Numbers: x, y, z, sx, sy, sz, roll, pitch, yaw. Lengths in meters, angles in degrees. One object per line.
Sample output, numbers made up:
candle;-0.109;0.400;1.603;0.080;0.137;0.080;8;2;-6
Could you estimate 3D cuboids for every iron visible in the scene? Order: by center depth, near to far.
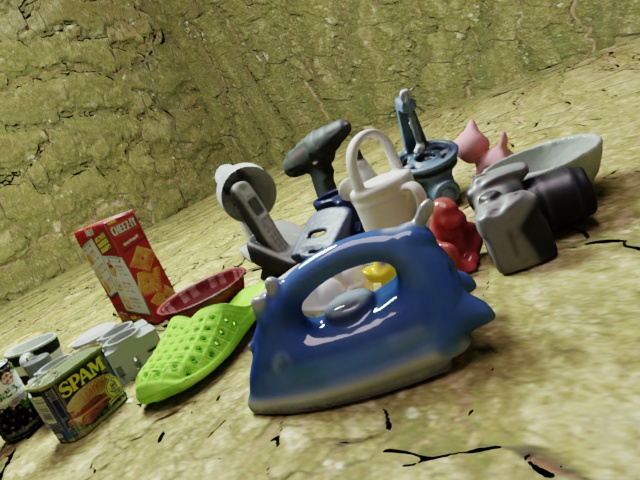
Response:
iron;0.022;0.067;0.548;0.258;0.141;0.118;-22;13;7

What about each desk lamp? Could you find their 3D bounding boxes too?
desk lamp;-0.156;-0.065;1.239;0.118;0.214;0.202;-27;13;-16

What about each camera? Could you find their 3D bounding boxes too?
camera;0.252;-0.043;0.682;0.136;0.101;0.143;-20;13;16

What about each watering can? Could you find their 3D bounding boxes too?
watering can;0.091;-0.070;0.864;0.172;0.194;0.101;-13;17;39

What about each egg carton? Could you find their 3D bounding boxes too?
egg carton;-0.005;0.073;0.736;0.149;0.069;0.107;-12;17;42

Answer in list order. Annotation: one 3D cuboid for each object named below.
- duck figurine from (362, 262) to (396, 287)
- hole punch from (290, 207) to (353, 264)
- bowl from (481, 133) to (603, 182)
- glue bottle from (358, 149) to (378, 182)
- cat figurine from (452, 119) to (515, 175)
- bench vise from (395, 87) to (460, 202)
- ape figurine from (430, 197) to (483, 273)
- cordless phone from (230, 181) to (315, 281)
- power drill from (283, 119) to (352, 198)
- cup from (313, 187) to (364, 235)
duck figurine;0.098;0.037;0.659;0.104;0.086;0.077;-24;13;-2
hole punch;0.009;0.003;0.946;0.108;0.091;0.101;-10;18;45
bowl;0.313;-0.083;0.796;0.167;0.075;0.167;-22;13;6
glue bottle;0.086;-0.080;0.960;0.037;0.173;0.078;-34;16;-37
cat figurine;0.302;-0.167;1.062;0.067;0.118;0.127;-31;15;-29
bench vise;0.170;-0.169;1.067;0.122;0.220;0.207;-28;13;-18
ape figurine;0.165;-0.009;0.719;0.078;0.092;0.076;-28;14;-20
cordless phone;-0.090;-0.034;1.059;0.094;0.185;0.148;-18;14;23
power drill;0.019;-0.144;1.261;0.228;0.208;0.076;-9;20;48
cup;0.046;-0.044;1.065;0.091;0.095;0.117;-24;13;-1
